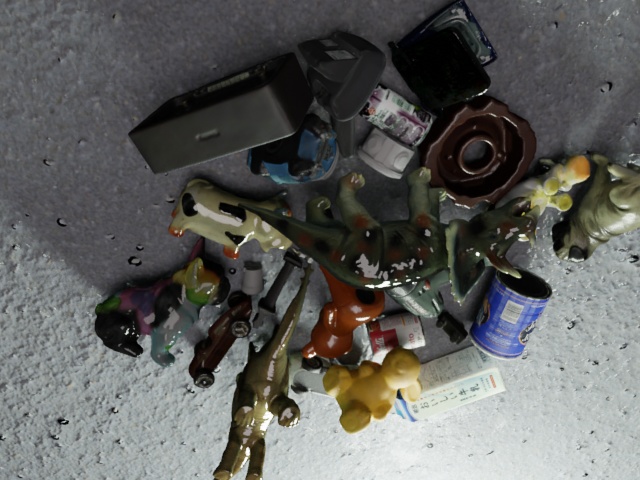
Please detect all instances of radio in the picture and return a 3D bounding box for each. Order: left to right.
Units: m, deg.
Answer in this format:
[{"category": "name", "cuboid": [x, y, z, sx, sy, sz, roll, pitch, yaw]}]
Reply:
[{"category": "radio", "cuboid": [-0.128, -0.169, 0.720, 0.230, 0.131, 0.073, -10, 123, 25]}]

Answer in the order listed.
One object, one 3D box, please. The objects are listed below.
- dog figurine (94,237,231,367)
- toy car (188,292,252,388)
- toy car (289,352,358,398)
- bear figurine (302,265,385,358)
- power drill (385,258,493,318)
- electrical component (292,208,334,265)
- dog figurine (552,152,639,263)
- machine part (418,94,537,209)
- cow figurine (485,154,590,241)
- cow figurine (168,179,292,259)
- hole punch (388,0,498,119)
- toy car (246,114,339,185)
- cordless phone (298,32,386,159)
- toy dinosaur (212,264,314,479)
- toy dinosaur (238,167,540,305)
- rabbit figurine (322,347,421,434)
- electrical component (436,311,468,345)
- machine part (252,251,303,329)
[{"category": "dog figurine", "cuboid": [-0.262, 0.091, 0.910, 0.191, 0.108, 0.219, 23, 111, -14]}, {"category": "toy car", "cuboid": [-0.182, 0.178, 0.972, 0.053, 0.089, 0.202, 25, 116, -22]}, {"category": "toy car", "cuboid": [0.023, 0.277, 1.068, 0.202, 0.056, 0.073, 18, 111, -16]}, {"category": "bear figurine", "cuboid": [0.037, 0.126, 0.961, 0.120, 0.132, 0.195, 0, 147, -25]}, {"category": "power drill", "cuboid": [0.205, 0.044, 0.899, 0.207, 0.086, 0.231, -35, 142, 2]}, {"category": "electrical component", "cuboid": [-0.001, -0.004, 0.908, 0.078, 0.045, 0.102, 26, 115, -17]}, {"category": "dog figurine", "cuboid": [0.470, -0.026, 0.867, 0.121, 0.172, 0.190, 17, 110, -2]}, {"category": "machine part", "cuboid": [0.244, -0.139, 0.844, 0.179, 0.056, 0.179, -3, 120, -5]}, {"category": "cow figurine", "cuboid": [0.355, -0.078, 0.877, 0.167, 0.098, 0.068, -39, 112, -4]}, {"category": "cow figurine", "cuboid": [-0.130, -0.038, 0.859, 0.195, 0.085, 0.127, 23, 121, -15]}, {"category": "hole punch", "cuboid": [0.178, -0.258, 0.760, 0.116, 0.092, 0.142, -12, 134, 46]}, {"category": "toy car", "cuboid": [-0.026, -0.131, 0.787, 0.103, 0.162, 0.109, 15, 89, -45]}, {"category": "cordless phone", "cuboid": [0.036, -0.183, 0.751, 0.089, 0.147, 0.184, -16, 127, -11]}, {"category": "toy dinosaur", "cuboid": [-0.103, 0.263, 0.964, 0.105, 0.199, 0.471, 22, 109, -17]}, {"category": "toy dinosaur", "cuboid": [0.092, 0.007, 0.769, 0.405, 0.192, 0.131, -8, 156, 3]}, {"category": "rabbit figurine", "cuboid": [0.119, 0.260, 0.969, 0.162, 0.122, 0.173, 18, 124, -42]}, {"category": "electrical component", "cuboid": [0.248, 0.164, 1.015, 0.063, 0.094, 0.021, 47, 112, 13]}, {"category": "machine part", "cuboid": [-0.076, 0.088, 0.930, 0.039, 0.084, 0.139, 30, 90, 2]}]
